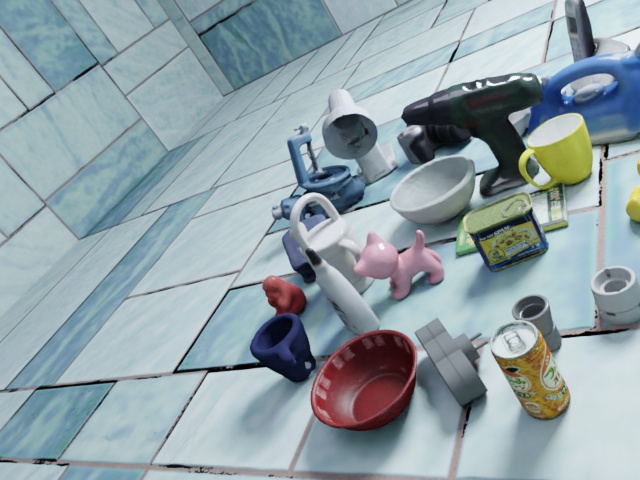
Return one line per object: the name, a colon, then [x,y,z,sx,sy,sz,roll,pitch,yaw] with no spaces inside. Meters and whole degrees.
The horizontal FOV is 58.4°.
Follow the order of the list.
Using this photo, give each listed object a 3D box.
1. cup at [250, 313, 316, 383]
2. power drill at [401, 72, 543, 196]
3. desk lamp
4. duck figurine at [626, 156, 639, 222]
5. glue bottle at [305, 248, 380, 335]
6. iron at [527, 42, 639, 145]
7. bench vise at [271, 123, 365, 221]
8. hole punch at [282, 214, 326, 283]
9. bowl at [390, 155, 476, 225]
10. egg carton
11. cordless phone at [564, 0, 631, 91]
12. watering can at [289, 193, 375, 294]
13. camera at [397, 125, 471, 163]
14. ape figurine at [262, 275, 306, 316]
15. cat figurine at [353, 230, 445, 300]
cup: [-0.044,0.181,0.887,0.092,0.095,0.117,-37,25,-5]
power drill: [0.284,-0.185,0.998,0.229,0.209,0.075,-21,29,27]
desk lamp: [0.086,-0.236,1.321,0.117,0.214,0.203,-27,26,15]
duck figurine: [0.447,-0.080,0.762,0.104,0.086,0.077,-38,26,-8]
glue bottle: [0.026,0.077,0.892,0.037,0.173,0.078,-43,27,-18]
iron: [0.453,-0.247,0.982,0.257,0.142,0.119,-4,39,47]
bench vise: [-0.025,-0.130,1.262,0.208,0.220,0.121,-43,27,-17]
hole punch: [-0.013,0.015,1.144,0.108,0.091,0.101,-31,26,8]
bowl: [0.217,-0.079,1.051,0.167,0.075,0.167,-27,26,15]
egg carton: [0.414,-0.270,1.154,0.150,0.069,0.107,-33,25,3]
cordless phone: [0.507,-0.362,1.065,0.094,0.185,0.147,-32,26,6]
watering can: [0.008,0.005,1.015,0.172,0.194,0.101,-12,34,39]
camera: [0.259,-0.249,1.266,0.143,0.101,0.136,-42,26,-16]
ape figurine: [-0.074,0.103,1.063,0.076,0.092,0.077,-34,25,2]
cat figurine: [0.121,0.031,0.925,0.127,0.118,0.067,-29,26,13]
